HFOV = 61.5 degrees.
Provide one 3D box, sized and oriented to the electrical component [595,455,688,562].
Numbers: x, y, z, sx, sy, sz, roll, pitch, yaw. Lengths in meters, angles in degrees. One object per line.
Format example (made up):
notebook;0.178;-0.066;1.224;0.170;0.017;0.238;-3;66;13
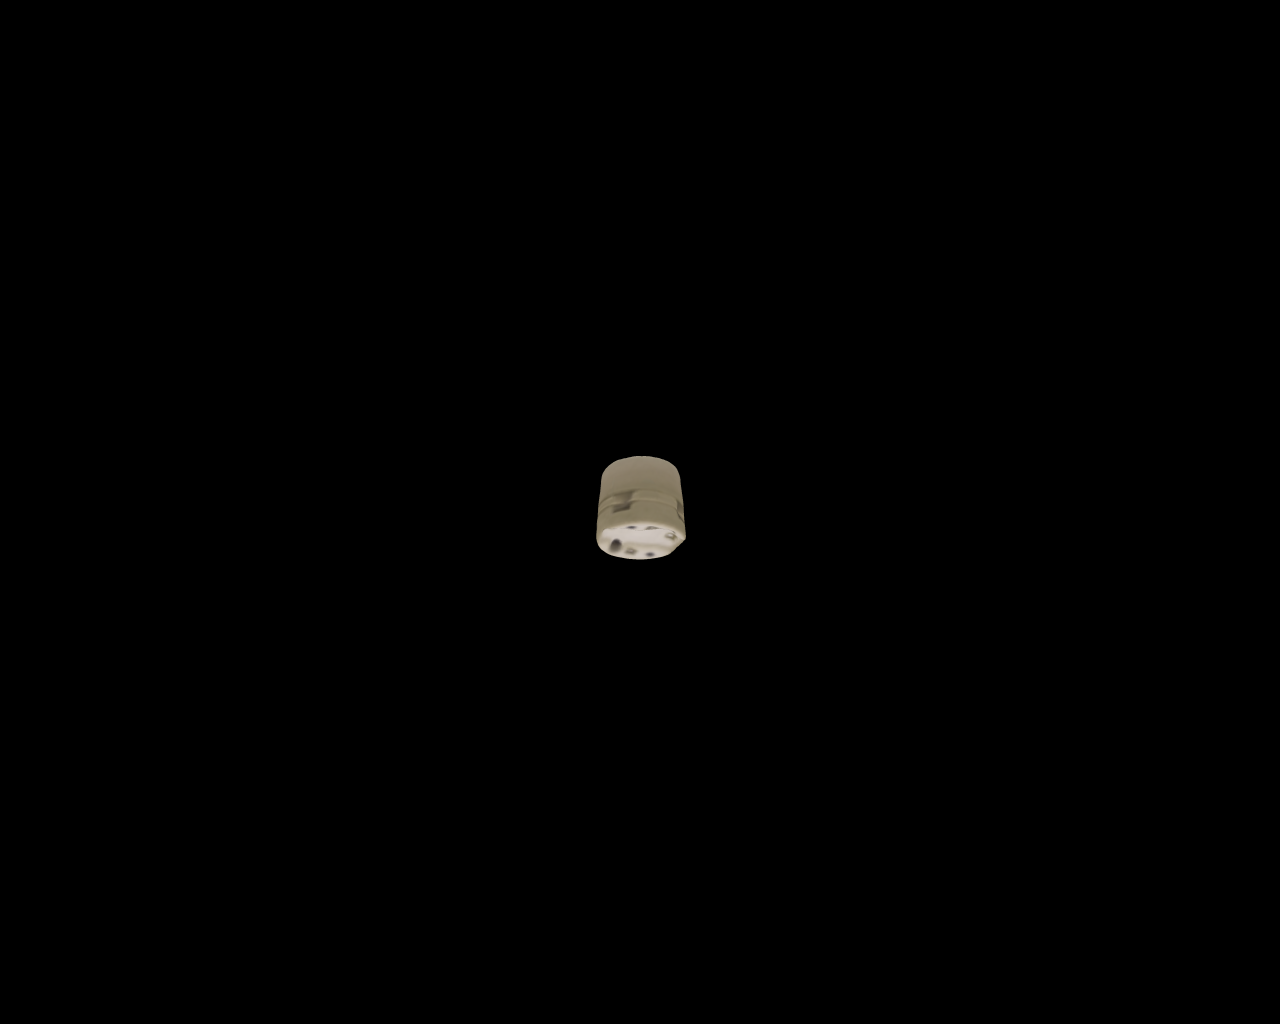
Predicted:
electrical component;0.001;-0.003;0.650;0.055;0.047;0.055;0;-27;0
